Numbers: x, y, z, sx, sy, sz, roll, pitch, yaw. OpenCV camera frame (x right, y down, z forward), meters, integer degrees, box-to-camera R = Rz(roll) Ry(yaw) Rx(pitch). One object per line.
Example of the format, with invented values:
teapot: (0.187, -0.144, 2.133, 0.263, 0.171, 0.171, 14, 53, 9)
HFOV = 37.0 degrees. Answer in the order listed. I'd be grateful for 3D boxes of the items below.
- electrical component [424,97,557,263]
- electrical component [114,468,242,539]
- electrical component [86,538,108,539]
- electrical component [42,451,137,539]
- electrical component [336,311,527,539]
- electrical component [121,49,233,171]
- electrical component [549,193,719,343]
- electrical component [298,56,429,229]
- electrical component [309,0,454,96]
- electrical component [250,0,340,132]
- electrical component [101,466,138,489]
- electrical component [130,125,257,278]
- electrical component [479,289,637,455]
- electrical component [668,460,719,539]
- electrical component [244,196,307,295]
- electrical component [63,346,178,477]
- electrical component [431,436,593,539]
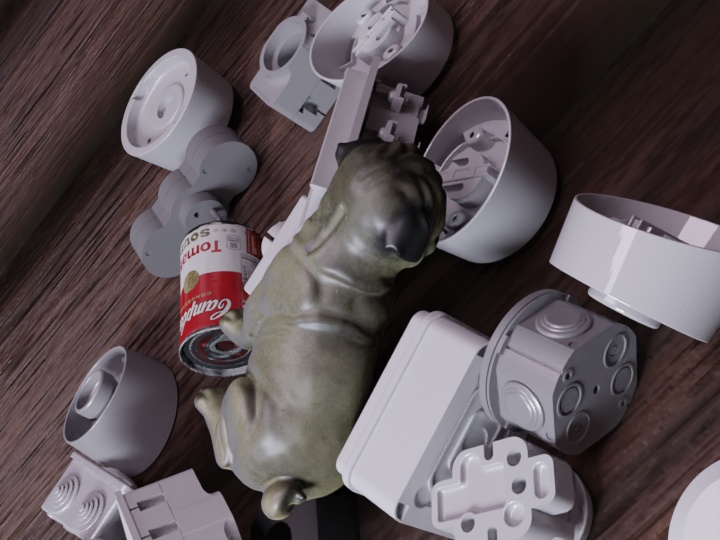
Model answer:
electrical component: (0.074, -0.055, 0.682, 0.099, 0.064, 0.099, -25, 51, 36)
electrical component: (-0.085, 0.220, 0.650, 0.060, 0.105, 0.186, -18, 37, -19)
electrical component: (-0.162, 0.253, 0.713, 0.074, 0.052, 0.138, 39, 142, 56)
electrical component: (-0.172, 0.183, 0.782, 0.100, 0.100, 0.048, 13, 65, 50)
electrical component: (0.048, 0.088, 0.617, 0.057, 0.078, 0.113, 27, 89, 48)
electrical component: (-0.162, -0.141, 0.987, 0.108, 0.060, 0.108, -25, 52, 36)
electrical component: (0.150, -0.006, 0.551, 0.099, 0.099, 0.064, 36, 102, 50)
electrical component: (0.005, -0.077, 0.740, 0.078, 0.063, 0.121, 110, 176, -49)
electrical component: (0.019, -0.172, 0.809, 0.099, 0.064, 0.099, -25, 51, 36)
electrical component: (-0.043, -0.170, 0.881, 0.089, 0.056, 0.050, -54, 40, 9)
electrical component: (-0.205, 0.178, 0.862, 0.062, 0.043, 0.043, 21, 84, 52)
electrical component: (-0.136, -0.050, 0.914, 0.138, 0.052, 0.073, -53, 40, 10)
electrical component: (0.106, 0.054, 0.573, 0.051, 0.080, 0.080, 25, 87, 45)
electrical component: (0.182, 0.124, 0.473, 0.080, 0.051, 0.080, -25, 52, 36)
electrical component: (-0.049, -0.013, 0.802, 0.083, 0.047, 0.076, -57, 40, 5)
electrical component: (-0.199, 0.115, 0.895, 0.099, 0.064, 0.099, -39, 31, 29)
electrical component: (0.086, 0.125, 0.571, 0.078, 0.057, 0.058, -24, 52, 37)
